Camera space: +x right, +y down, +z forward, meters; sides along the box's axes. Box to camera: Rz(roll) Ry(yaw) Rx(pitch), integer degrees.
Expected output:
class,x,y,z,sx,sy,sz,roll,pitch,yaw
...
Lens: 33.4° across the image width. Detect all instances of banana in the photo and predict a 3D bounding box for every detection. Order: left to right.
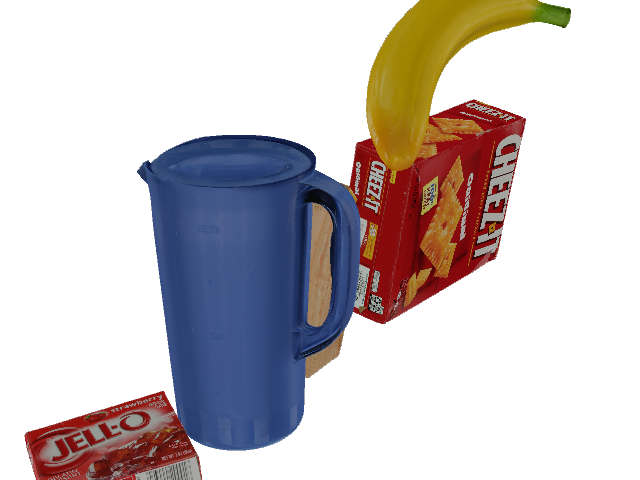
class,x,y,z,sx,sy,sz,roll,pitch,yaw
banana,0.073,-0.109,0.607,0.070,0.037,0.197,30,50,22

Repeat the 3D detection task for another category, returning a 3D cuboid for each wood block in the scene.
class,x,y,z,sx,sy,sz,roll,pitch,yaw
wood block,-0.014,0.038,1.228,0.090,0.206,0.090,19,20,20

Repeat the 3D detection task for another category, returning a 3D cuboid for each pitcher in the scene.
class,x,y,z,sx,sy,sz,roll,pitch,yaw
pitcher,-0.058,0.044,0.861,0.144,0.243,0.149,-10,24,-20

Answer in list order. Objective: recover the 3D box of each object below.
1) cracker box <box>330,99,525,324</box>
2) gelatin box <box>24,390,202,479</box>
class,x,y,z,sx,sy,sz,roll,pitch,yaw
cracker box,0.108,-0.032,1.026,0.072,0.164,0.213,25,30,31
gelatin box,-0.122,0.128,0.625,0.089,0.030,0.073,-14,27,-18
